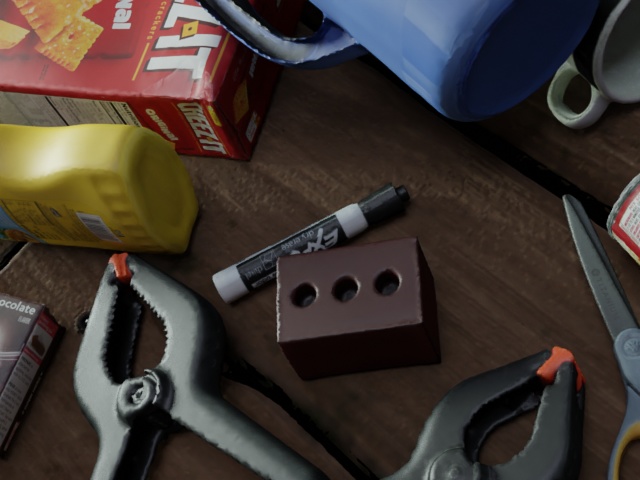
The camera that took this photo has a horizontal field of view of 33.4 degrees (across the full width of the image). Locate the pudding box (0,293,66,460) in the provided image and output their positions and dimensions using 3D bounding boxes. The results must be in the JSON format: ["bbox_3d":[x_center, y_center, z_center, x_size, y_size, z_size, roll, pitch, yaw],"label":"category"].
[{"bbox_3d":[-0.219,0.071,0.626,0.114,0.039,0.090,13,66,17],"label":"pudding box"}]

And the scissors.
[{"bbox_3d":[0.173,0.059,0.514,0.096,0.016,0.201,-6,60,15],"label":"scissors"}]

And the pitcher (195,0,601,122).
[{"bbox_3d":[0.024,-0.167,0.569,0.144,0.149,0.243,-30,62,-22],"label":"pitcher"}]

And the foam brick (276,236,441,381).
[{"bbox_3d":[0.020,0.036,0.559,0.078,0.051,0.053,-10,59,14],"label":"foam brick"}]

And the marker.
[{"bbox_3d":[-0.004,0.001,0.607,0.121,0.020,0.020,-28,56,2],"label":"marker"}]

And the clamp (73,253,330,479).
[{"bbox_3d":[-0.094,0.098,0.569,0.164,0.036,0.210,-34,50,8],"label":"clamp"}]

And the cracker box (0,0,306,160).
[{"bbox_3d":[-0.128,-0.147,0.703,0.214,0.072,0.164,7,65,22],"label":"cracker box"}]

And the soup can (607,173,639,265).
[{"bbox_3d":[0.194,0.011,0.503,0.068,0.068,0.102,-33,57,-1],"label":"soup can"}]

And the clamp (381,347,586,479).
[{"bbox_3d":[0.058,0.118,0.508,0.120,0.039,0.171,25,67,33],"label":"clamp"}]

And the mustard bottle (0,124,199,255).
[{"bbox_3d":[-0.175,-0.032,0.640,0.192,0.096,0.058,3,64,21],"label":"mustard bottle"}]
